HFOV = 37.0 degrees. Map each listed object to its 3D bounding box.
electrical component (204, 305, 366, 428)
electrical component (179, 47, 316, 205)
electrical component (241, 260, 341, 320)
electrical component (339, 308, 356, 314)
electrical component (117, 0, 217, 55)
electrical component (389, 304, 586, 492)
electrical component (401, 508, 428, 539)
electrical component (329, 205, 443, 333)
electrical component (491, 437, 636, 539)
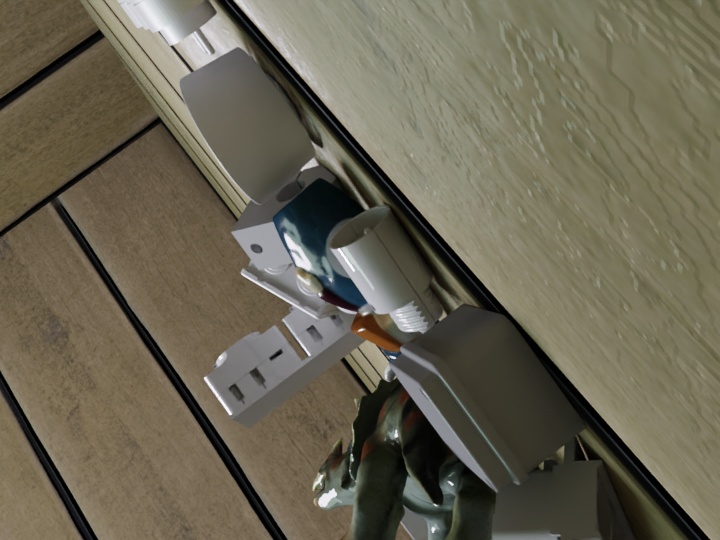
[{"bbox_3d":[-0.066,0.081,1.123,0.060,0.186,0.105,52,175,13],"label":"electrical component"},{"bbox_3d":[-0.077,-0.097,0.723,0.099,0.064,0.099,52,175,7],"label":"electrical component"},{"bbox_3d":[-0.055,0.002,1.034,0.100,0.048,0.100,30,-172,9],"label":"electrical component"},{"bbox_3d":[-0.005,0.018,0.969,0.043,0.043,0.062,53,176,4],"label":"electrical component"},{"bbox_3d":[-0.115,-0.166,0.674,0.073,0.052,0.138,55,174,-21],"label":"electrical component"},{"bbox_3d":[0.066,0.068,0.596,0.078,0.057,0.113,54,175,-6],"label":"electrical component"},{"bbox_3d":[0.040,0.214,1.039,0.108,0.060,0.108,53,175,7],"label":"electrical component"},{"bbox_3d":[0.021,0.005,0.654,0.081,0.043,0.043,55,174,-19],"label":"electrical component"},{"bbox_3d":[0.119,0.158,0.615,0.121,0.063,0.078,59,-147,-45],"label":"electrical component"}]
